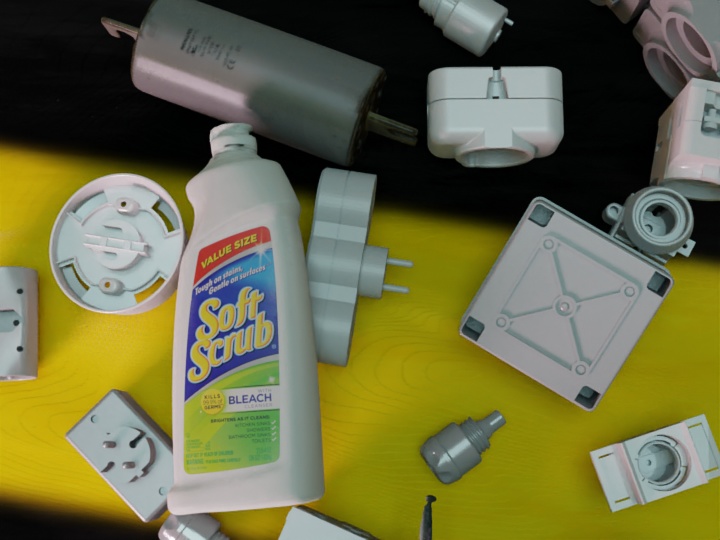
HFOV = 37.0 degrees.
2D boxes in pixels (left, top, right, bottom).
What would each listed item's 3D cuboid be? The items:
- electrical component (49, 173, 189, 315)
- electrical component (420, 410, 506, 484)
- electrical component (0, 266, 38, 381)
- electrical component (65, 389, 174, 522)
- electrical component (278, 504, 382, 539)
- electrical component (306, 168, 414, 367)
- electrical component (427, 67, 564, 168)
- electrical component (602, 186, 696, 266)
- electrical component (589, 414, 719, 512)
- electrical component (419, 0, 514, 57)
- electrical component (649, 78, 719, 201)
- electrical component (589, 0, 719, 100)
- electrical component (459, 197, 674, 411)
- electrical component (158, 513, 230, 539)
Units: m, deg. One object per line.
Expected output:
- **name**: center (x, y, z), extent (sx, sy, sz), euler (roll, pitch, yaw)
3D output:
- **electrical component**: center (-0.168, -0.016, 0.759), extent (0.099, 0.064, 0.099), euler (0, 80, 1)
- **electrical component**: center (0.074, 0.119, 0.746), extent (0.061, 0.035, 0.035), euler (-35, 81, -7)
- **electrical component**: center (-0.269, 0.040, 0.762), extent (0.079, 0.043, 0.077), euler (-3, 80, 1)
- **electrical component**: center (-0.157, 0.125, 0.729), extent (0.047, 0.075, 0.083), euler (-45, 82, -6)
- **electrical component**: center (-0.033, 0.243, 0.713), extent (0.089, 0.061, 0.150), euler (23, 82, 5)
- **electrical component**: center (0.000, 0.000, 0.759), extent (0.074, 0.052, 0.138), euler (9, 81, 3)
- **electrical component**: center (0.097, -0.109, 0.775), extent (0.095, 0.053, 0.059), euler (0, 80, 1)
- **electrical component**: center (0.207, -0.032, 0.758), extent (0.066, 0.055, 0.048), euler (29, 82, 6)
- **electrical component**: center (0.198, 0.130, 0.726), extent (0.081, 0.064, 0.042), euler (-18, 79, -2)
- **electrical component**: center (0.073, -0.191, 0.796), extent (0.078, 0.040, 0.040), euler (33, 83, 6)
- **electrical component**: center (0.288, -0.076, 0.746), extent (0.150, 0.089, 0.061), euler (11, 81, 3)
- **electrical component**: center (0.218, -0.202, 0.762), extent (0.060, 0.105, 0.186), euler (-36, 81, -4)
- **electrical component**: center (0.140, 0.022, 0.736), extent (0.109, 0.056, 0.108), euler (31, 99, 6)
- **electrical component**: center (-0.106, 0.188, 0.738), extent (0.061, 0.035, 0.035), euler (36, 83, 4)
